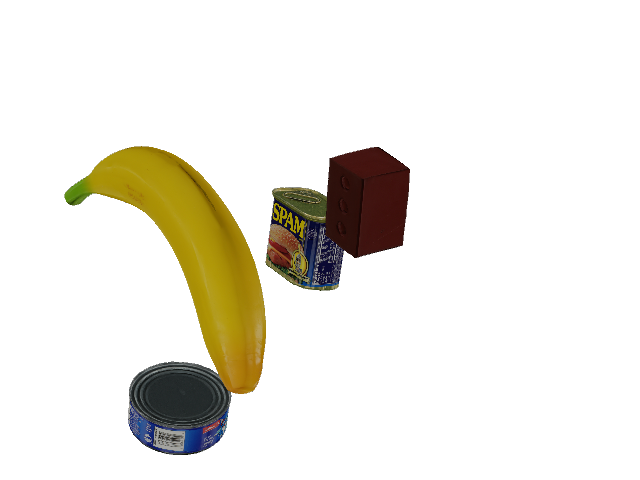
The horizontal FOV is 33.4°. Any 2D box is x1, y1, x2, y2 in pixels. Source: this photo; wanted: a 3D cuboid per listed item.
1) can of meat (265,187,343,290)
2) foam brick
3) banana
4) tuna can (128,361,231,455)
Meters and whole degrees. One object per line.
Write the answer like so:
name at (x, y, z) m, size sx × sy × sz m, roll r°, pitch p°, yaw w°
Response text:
can of meat at (-0.015, -0.002, 1.139) m, size 0.057 × 0.084 × 0.102 m, roll -3°, pitch 21°, yaw -31°
foam brick at (0.040, -0.034, 0.930) m, size 0.051 × 0.078 × 0.053 m, roll -13°, pitch 31°, yaw -28°
banana at (-0.076, 0.000, 0.590) m, size 0.037 × 0.070 × 0.198 m, roll 6°, pitch 28°, yaw -45°
tuna can at (-0.120, 0.142, 0.904) m, size 0.086 × 0.034 × 0.086 m, roll 7°, pitch 30°, yaw -4°
